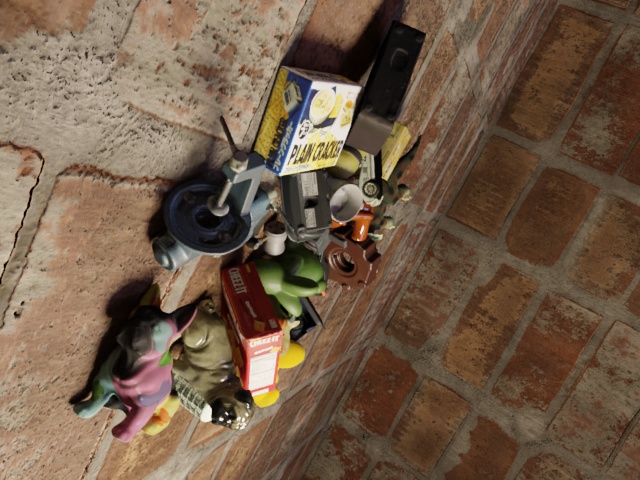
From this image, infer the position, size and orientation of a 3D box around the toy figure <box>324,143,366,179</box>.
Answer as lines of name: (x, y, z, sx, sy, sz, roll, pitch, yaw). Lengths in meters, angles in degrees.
toy figure: (0.070, -0.203, 1.109, 0.180, 0.089, 0.082, -47, 151, -28)

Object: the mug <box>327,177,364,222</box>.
mug: (0.032, -0.091, 1.097, 0.109, 0.107, 0.080, 2, 111, -40)

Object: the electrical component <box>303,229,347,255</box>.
electrical component: (-0.002, -0.004, 1.177, 0.048, 0.119, 0.074, -53, 163, -16)

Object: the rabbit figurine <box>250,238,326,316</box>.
rabbit figurine: (-0.077, 0.083, 1.103, 0.170, 0.159, 0.121, -1, 130, -52)

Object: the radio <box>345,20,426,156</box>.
radio: (0.124, -0.289, 1.023, 0.131, 0.073, 0.229, 127, -18, -75)

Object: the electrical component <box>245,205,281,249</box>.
electrical component: (-0.110, -0.036, 0.955, 0.102, 0.045, 0.078, -60, 164, -1)

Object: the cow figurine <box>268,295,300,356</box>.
cow figurine: (-0.093, 0.174, 1.161, 0.195, 0.085, 0.127, -99, -166, -57)

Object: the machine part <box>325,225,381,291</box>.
machine part: (0.071, 0.047, 1.381, 0.056, 0.179, 0.179, -37, 152, -44)

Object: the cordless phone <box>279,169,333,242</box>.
cordless phone: (-0.038, -0.071, 1.057, 0.184, 0.089, 0.146, 180, -97, -82)

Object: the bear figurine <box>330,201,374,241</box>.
bear figurine: (0.044, -0.054, 1.229, 0.196, 0.120, 0.131, -31, 150, -54)

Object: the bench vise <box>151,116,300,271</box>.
bench vise: (-0.123, -0.050, 0.747, 0.223, 0.129, 0.240, -22, 161, -34)

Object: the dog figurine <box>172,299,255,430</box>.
dog figurine: (-0.174, 0.219, 0.947, 0.121, 0.191, 0.172, -23, 138, -62)

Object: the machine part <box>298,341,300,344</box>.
machine part: (-0.101, 0.265, 1.403, 0.079, 0.079, 0.243, -55, 163, -15)

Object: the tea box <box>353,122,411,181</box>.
tea box: (0.157, -0.214, 1.361, 0.169, 0.068, 0.098, -62, 163, 2)

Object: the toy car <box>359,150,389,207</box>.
toy car: (0.116, -0.176, 1.222, 0.073, 0.056, 0.201, -21, 109, -61)

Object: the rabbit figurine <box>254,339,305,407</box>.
rabbit figurine: (-0.123, 0.282, 1.268, 0.173, 0.122, 0.162, -30, 121, 11)

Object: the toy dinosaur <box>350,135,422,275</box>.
toy dinosaur: (0.161, -0.108, 1.479, 0.192, 0.131, 0.404, -19, 130, -65)

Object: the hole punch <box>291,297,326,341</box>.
hole punch: (-0.053, 0.184, 1.333, 0.092, 0.142, 0.116, -35, 174, 2)

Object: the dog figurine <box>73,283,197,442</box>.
dog figurine: (-0.254, 0.179, 0.811, 0.219, 0.109, 0.191, -63, 161, 0)
